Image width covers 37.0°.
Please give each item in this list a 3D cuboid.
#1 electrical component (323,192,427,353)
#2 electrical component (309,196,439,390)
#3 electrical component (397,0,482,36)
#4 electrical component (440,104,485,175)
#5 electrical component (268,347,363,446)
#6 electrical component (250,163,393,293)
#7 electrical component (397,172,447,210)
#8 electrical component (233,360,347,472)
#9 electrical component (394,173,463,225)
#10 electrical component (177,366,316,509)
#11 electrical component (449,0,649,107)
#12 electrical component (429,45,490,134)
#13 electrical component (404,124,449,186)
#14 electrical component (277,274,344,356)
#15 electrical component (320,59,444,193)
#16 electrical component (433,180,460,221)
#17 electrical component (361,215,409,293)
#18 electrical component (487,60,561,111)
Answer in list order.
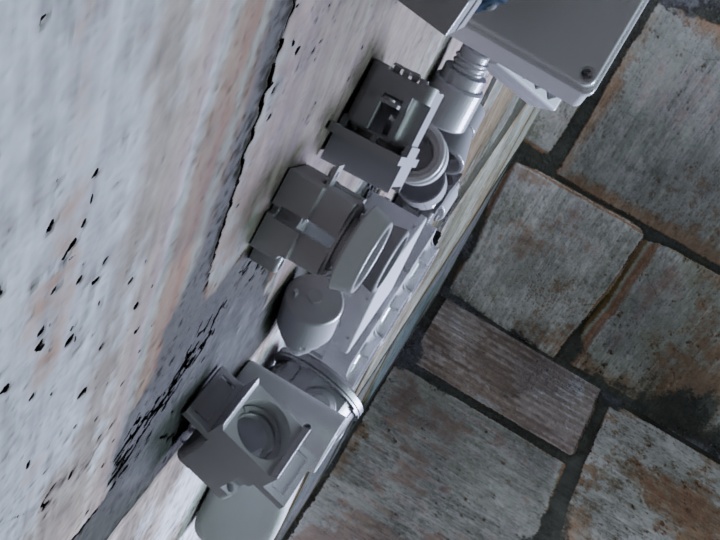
[{"bbox_3d":[0.000,0.000,0.818,0.099,0.048,0.099,-53,172,-45],"label":"electrical component"},{"bbox_3d":[0.004,0.027,0.920,0.150,0.062,0.089,-57,173,-26],"label":"electrical component"},{"bbox_3d":[0.046,-0.146,0.508,0.055,0.048,0.066,-54,177,25],"label":"electrical component"},{"bbox_3d":[0.085,-0.124,0.960,0.065,0.044,0.044,-62,176,-24],"label":"electrical component"},{"bbox_3d":[-0.042,0.100,0.823,0.051,0.080,0.080,-52,172,-20],"label":"electrical component"},{"bbox_3d":[-0.017,-0.020,0.545,0.066,0.055,0.048,-61,174,13],"label":"electrical component"},{"bbox_3d":[0.052,-0.074,0.912,0.043,0.043,0.081,-60,174,2],"label":"electrical component"},{"bbox_3d":[-0.060,0.114,0.740,0.079,0.077,0.044,-63,174,27],"label":"electrical component"},{"bbox_3d":[0.058,-0.068,1.001,0.063,0.042,0.081,-61,173,30],"label":"electrical component"},{"bbox_3d":[-0.072,0.103,0.640,0.064,0.081,0.042,-34,-167,43],"label":"electrical component"},{"bbox_3d":[0.124,-0.178,0.684,0.108,0.109,0.056,-59,177,-1],"label":"electrical component"},{"bbox_3d":[0.073,-0.137,0.793,0.078,0.040,0.040,-62,173,27],"label":"electrical component"},{"bbox_3d":[0.040,-0.083,0.762,0.045,0.045,0.055,-60,174,5],"label":"electrical component"},{"bbox_3d":[-0.037,0.035,0.729,0.040,0.040,0.078,-55,173,-34],"label":"electrical component"},{"bbox_3d":[0.015,-0.079,0.587,0.063,0.042,0.081,-62,174,8],"label":"electrical component"},{"bbox_3d":[0.085,-0.087,1.138,0.078,0.040,0.040,-56,173,-30],"label":"electrical component"},{"bbox_3d":[-0.004,-0.018,0.664,0.045,0.055,0.045,-58,174,-10],"label":"electrical component"},{"bbox_3d":[0.142,-0.191,0.985,0.047,0.083,0.076,-59,-148,-1],"label":"electrical component"}]
